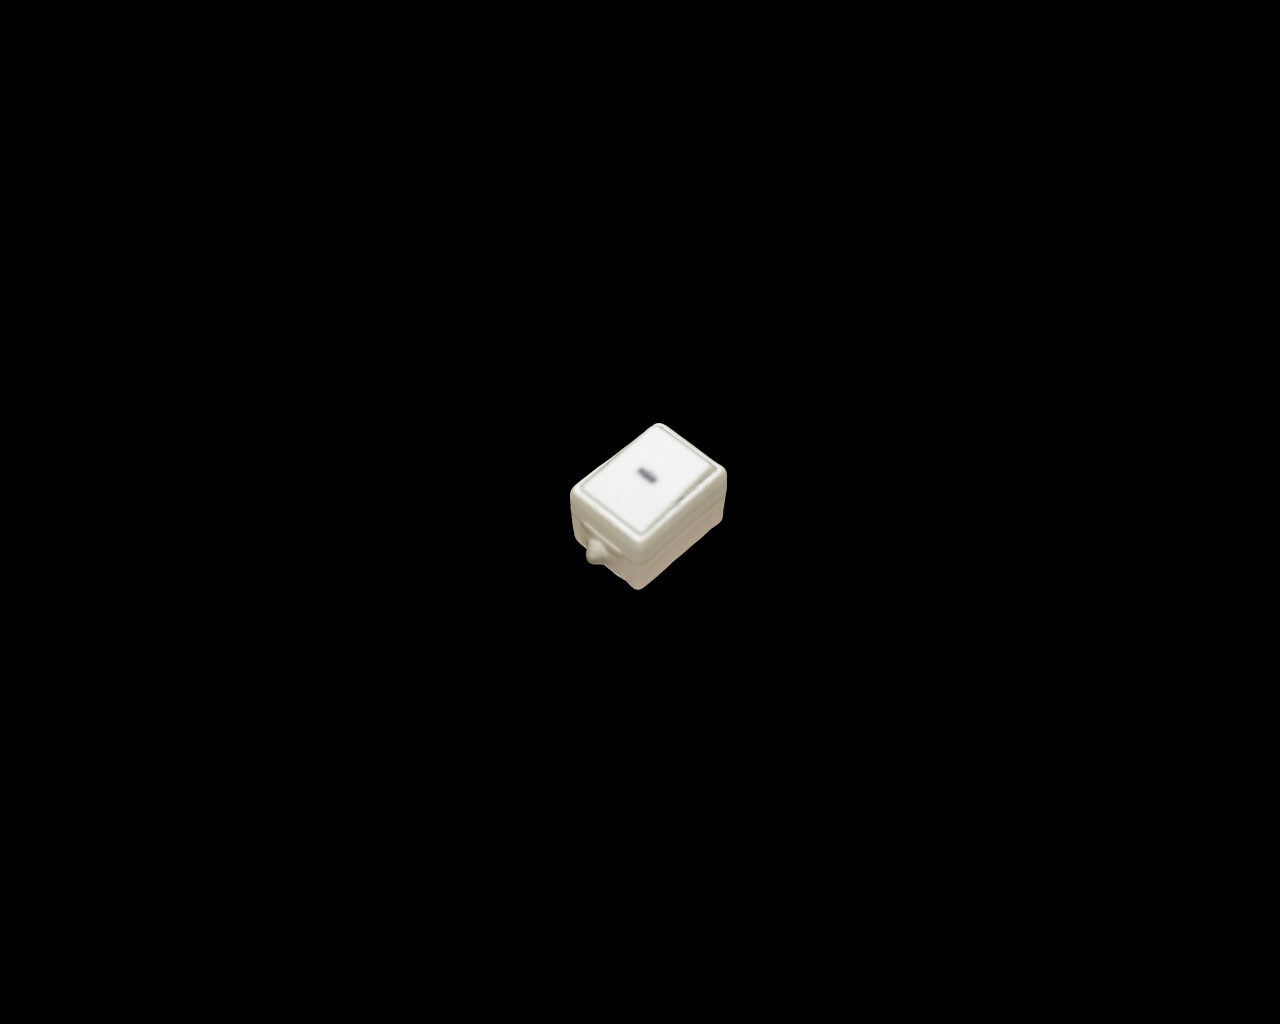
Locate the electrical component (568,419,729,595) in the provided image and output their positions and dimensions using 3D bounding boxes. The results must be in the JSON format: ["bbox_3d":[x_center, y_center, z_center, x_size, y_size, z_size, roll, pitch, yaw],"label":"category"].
[{"bbox_3d":[0.001,-0.003,0.650,0.062,0.061,0.096,39,63,25],"label":"electrical component"}]
